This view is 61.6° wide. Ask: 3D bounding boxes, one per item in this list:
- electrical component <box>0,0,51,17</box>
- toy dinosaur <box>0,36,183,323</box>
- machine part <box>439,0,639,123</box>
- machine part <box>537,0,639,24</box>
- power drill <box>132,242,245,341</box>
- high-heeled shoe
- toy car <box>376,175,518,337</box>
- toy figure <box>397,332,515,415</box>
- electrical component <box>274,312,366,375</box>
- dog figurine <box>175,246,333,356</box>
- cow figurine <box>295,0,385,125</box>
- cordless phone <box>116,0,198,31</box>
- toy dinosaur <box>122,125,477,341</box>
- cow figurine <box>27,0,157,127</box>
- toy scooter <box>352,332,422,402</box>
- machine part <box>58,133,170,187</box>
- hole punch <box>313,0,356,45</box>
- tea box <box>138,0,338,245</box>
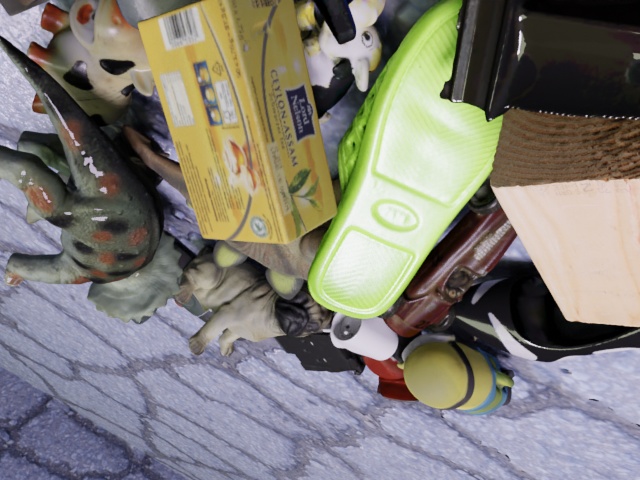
[{"bbox_3d":[-0.245,-0.237,0.473,0.078,0.102,0.045,-5,129,25],"label":"electrical component"},{"bbox_3d":[-0.231,-0.023,0.575,0.192,0.131,0.404,12,150,-15],"label":"toy dinosaur"},{"bbox_3d":[0.134,-0.100,0.297,0.139,0.039,0.084,28,116,35],"label":"machine part"},{"bbox_3d":[0.161,-0.184,0.292,0.180,0.056,0.179,19,142,16],"label":"machine part"},{"bbox_3d":[-0.242,0.091,0.873,0.207,0.086,0.231,-8,128,45],"label":"power drill"},{"bbox_3d":[0.236,0.057,0.486,0.249,0.086,0.145,0,158,9],"label":"high-heeled shoe"},{"bbox_3d":[0.130,0.018,0.485,0.089,0.053,0.202,21,123,-32],"label":"toy car"},{"bbox_3d":[0.172,0.165,0.642,0.180,0.082,0.089,32,-168,-36],"label":"toy figure"},{"bbox_3d":[-0.006,0.142,0.792,0.134,0.058,0.114,-5,129,38],"label":"electrical component"},{"bbox_3d":[-0.083,0.064,0.731,0.191,0.121,0.172,-22,81,17],"label":"dog figurine"},{"bbox_3d":[-0.002,-0.141,0.443,0.167,0.068,0.098,-11,133,45],"label":"cow figurine"},{"bbox_3d":[-0.062,-0.225,0.388,0.184,0.089,0.146,5,141,1],"label":"cordless phone"},{"bbox_3d":[-0.001,-0.002,0.587,0.471,0.105,0.198,26,152,-3],"label":"toy dinosaur"},{"bbox_3d":[-0.209,-0.170,0.524,0.127,0.085,0.195,14,161,-24],"label":"cow figurine"},{"bbox_3d":[0.107,0.173,0.741,0.183,0.075,0.135,41,144,-23],"label":"toy scooter"},{"bbox_3d":[-0.275,-0.081,0.691,0.243,0.079,0.079,-11,128,43],"label":"machine part"},{"bbox_3d":[0.016,-0.195,0.302,0.092,0.116,0.142,-30,144,7],"label":"hole punch"},{"bbox_3d":[-0.057,-0.087,0.399,0.098,0.068,0.169,6,118,38],"label":"tea box"}]
